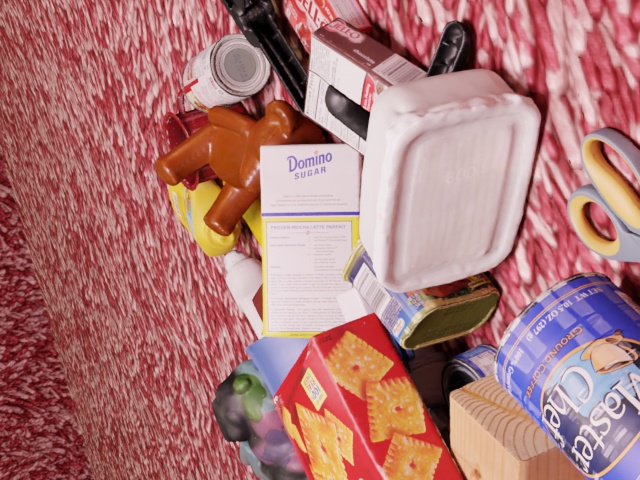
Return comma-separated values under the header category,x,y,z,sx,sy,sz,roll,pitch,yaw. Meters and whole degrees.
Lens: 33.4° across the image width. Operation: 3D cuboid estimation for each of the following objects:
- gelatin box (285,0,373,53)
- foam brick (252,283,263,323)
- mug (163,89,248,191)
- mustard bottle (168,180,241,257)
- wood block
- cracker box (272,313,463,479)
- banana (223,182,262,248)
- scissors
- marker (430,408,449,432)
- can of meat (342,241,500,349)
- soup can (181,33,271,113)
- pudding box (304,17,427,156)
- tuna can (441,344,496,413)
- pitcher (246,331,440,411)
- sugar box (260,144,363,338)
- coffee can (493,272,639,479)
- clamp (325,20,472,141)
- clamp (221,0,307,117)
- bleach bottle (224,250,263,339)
category,x,y,z,sx,sy,sz,roll,pitch,yaw
gelatin box,0.005,-0.194,0.932,0.089,0.030,0.073,61,155,18
foam brick,-0.024,0.065,1.147,0.051,0.078,0.053,64,156,17
mug,-0.126,-0.123,1.213,0.093,0.081,0.117,16,123,62
mustard bottle,-0.138,-0.032,1.306,0.192,0.058,0.096,-135,33,-63
wood block,0.162,0.208,0.837,0.091,0.090,0.206,42,145,49
cracker box,0.044,0.190,0.882,0.214,0.072,0.164,64,156,18
banana,-0.065,-0.015,1.224,0.198,0.037,0.070,59,155,24
scissors,0.214,0.023,0.665,0.202,0.016,0.096,63,157,16
marker,0.070,0.200,0.969,0.121,0.020,0.020,-49,54,17
can of meat,0.083,0.036,0.856,0.084,0.101,0.058,53,135,30
soup can,-0.101,-0.176,1.132,0.102,0.068,0.068,-8,102,66
pudding box,0.039,-0.116,0.876,0.114,0.039,0.090,39,146,25
tuna can,0.139,0.133,0.898,0.086,0.033,0.086,47,148,42
pitcher,0.043,0.176,1.047,0.243,0.145,0.149,63,169,7
sugar box,-0.006,0.001,0.976,0.048,0.093,0.176,15,-105,-83
coffee can,0.191,0.102,0.669,0.140,0.102,0.103,50,150,39
clamp,0.077,-0.083,0.809,0.039,0.120,0.171,56,176,40
clamp,-0.064,-0.224,1.013,0.210,0.036,0.164,55,172,48
bleach bottle,-0.049,0.099,1.234,0.251,0.068,0.102,54,172,36
